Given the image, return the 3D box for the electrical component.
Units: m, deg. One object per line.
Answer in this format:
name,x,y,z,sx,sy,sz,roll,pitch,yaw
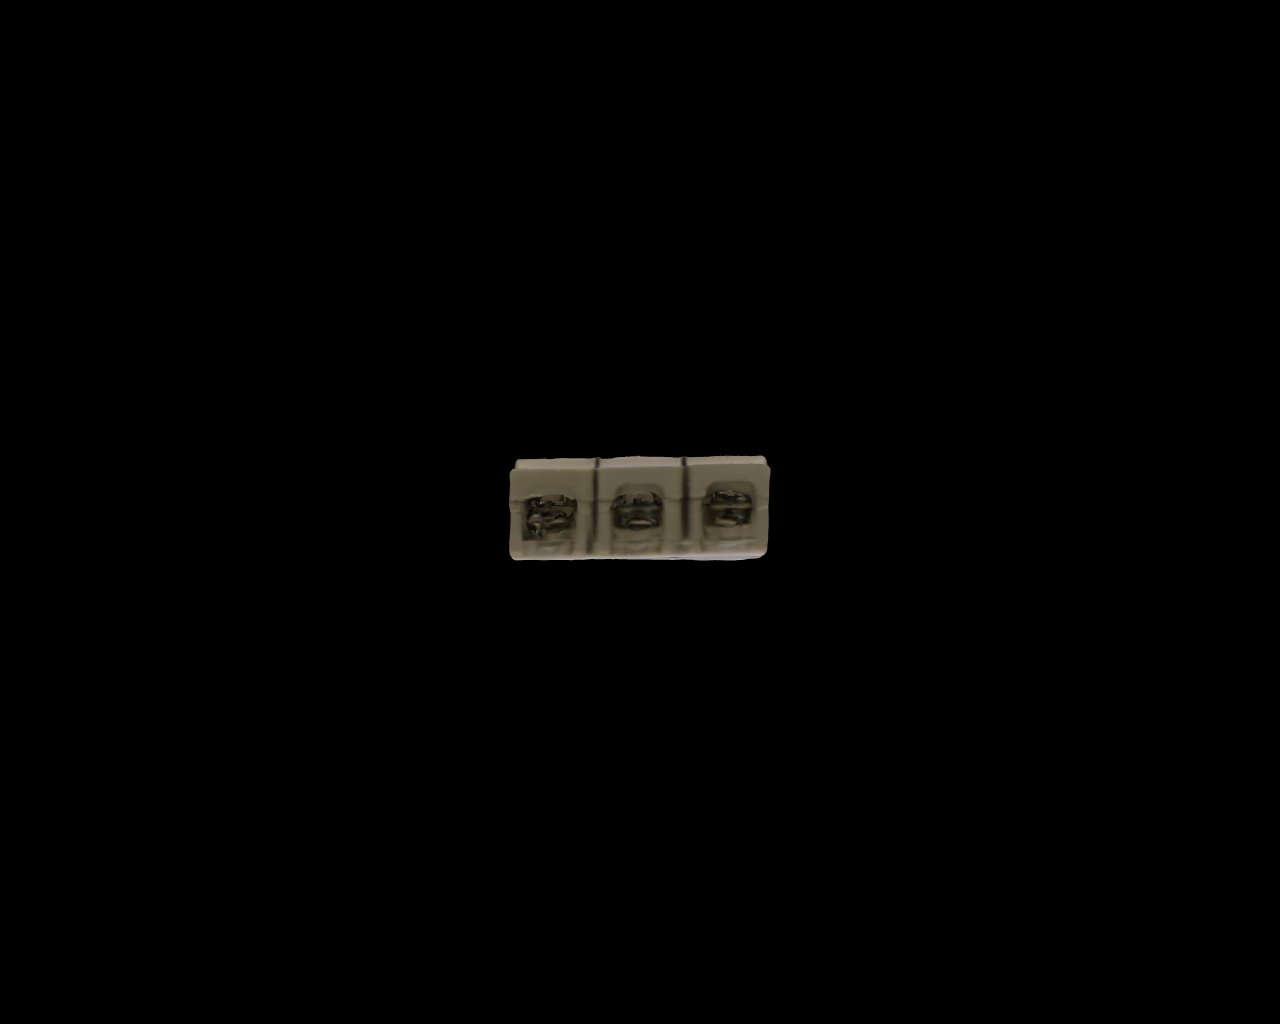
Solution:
electrical component,0.001,-0.003,0.650,0.150,0.061,0.089,0,-4,2
